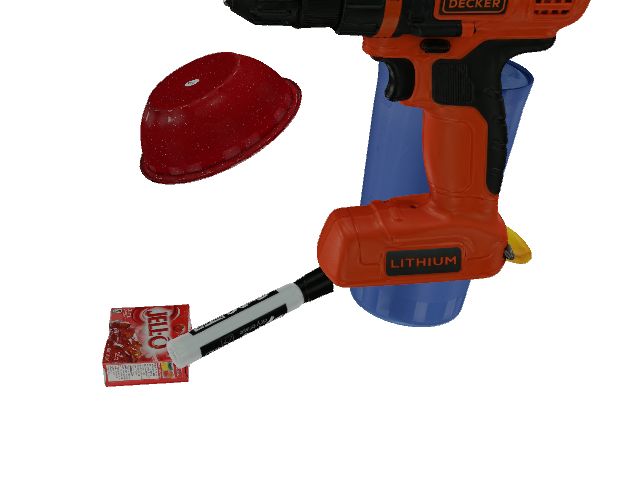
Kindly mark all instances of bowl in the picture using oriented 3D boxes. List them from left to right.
[{"bbox_3d":[-0.101,-0.120,0.948,0.162,0.055,0.162,-20,33,13],"label":"bowl"}]

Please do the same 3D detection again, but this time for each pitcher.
[{"bbox_3d":[0.100,-0.044,0.945,0.145,0.243,0.149,20,27,22],"label":"pitcher"}]

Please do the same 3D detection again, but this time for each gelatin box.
[{"bbox_3d":[-0.154,0.092,0.956,0.073,0.030,0.089,-3,30,-3],"label":"gelatin box"}]

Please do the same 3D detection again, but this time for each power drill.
[{"bbox_3d":[0.040,-0.067,0.552,0.184,0.188,0.057,-2,32,-9],"label":"power drill"}]

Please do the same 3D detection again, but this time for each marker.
[{"bbox_3d":[-0.042,0.048,0.686,0.121,0.020,0.020,-26,10,-22],"label":"marker"}]

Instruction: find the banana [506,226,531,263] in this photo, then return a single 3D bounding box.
[{"bbox_3d":[0.141,-0.010,1.154,0.198,0.037,0.069,11,39,27],"label":"banana"}]
